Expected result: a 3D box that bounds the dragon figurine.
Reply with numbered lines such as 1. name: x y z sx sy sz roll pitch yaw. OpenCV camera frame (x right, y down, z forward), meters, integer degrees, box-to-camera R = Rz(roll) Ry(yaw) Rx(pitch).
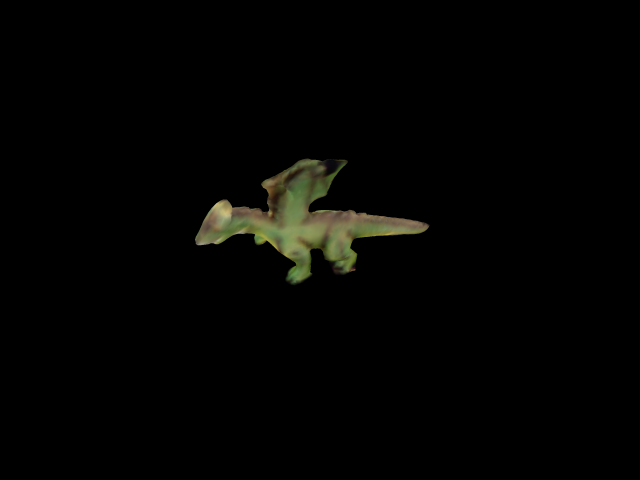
1. dragon figurine: 0.003 -0.043 0.850 0.411 0.125 0.237 -14 -31 -9
